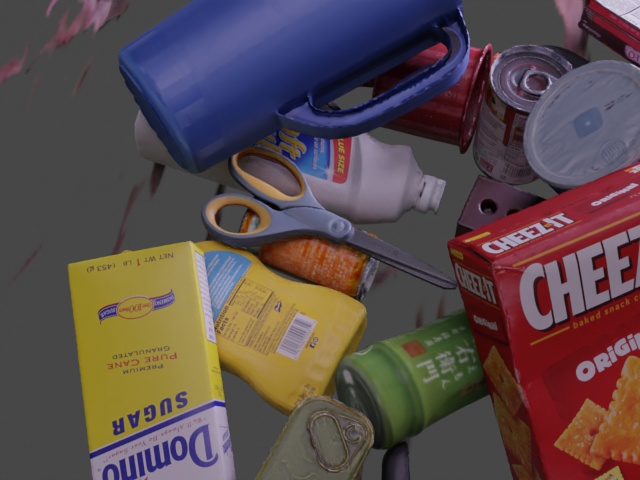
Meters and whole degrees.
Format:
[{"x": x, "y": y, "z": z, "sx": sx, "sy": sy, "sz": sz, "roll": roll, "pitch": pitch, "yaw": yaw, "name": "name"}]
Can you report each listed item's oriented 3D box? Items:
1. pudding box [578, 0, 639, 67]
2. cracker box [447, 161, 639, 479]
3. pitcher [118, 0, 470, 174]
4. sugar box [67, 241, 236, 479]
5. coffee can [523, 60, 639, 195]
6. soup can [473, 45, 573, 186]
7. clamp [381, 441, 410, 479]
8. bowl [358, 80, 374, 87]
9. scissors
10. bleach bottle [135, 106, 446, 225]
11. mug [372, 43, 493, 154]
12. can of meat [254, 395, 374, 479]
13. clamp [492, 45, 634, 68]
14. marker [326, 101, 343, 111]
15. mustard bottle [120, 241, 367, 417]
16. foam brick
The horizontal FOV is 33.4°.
[{"x": 0.301, "y": -0.196, "z": 0.948, "sx": 0.113, "sy": 0.039, "sz": 0.090, "roll": -25, "pitch": 54, "yaw": -26, "name": "pudding box"}, {"x": 0.193, "y": 0.075, "z": 0.706, "sx": 0.164, "sy": 0.213, "sz": 0.072, "roll": -22, "pitch": 19, "yaw": -14, "name": "cracker box"}, {"x": -0.018, "y": -0.146, "z": 0.798, "sx": 0.242, "sy": 0.145, "sz": 0.149, "roll": -33, "pitch": 23, "yaw": -9, "name": "pitcher"}, {"x": -0.116, "y": 0.096, "z": 0.738, "sx": 0.093, "sy": 0.048, "sz": 0.176, "roll": -11, "pitch": 76, "yaw": 5, "name": "sugar box"}, {"x": 0.231, "y": -0.055, "z": 0.800, "sx": 0.103, "sy": 0.140, "sz": 0.103, "roll": -22, "pitch": 53, "yaw": 31, "name": "coffee can"}, {"x": 0.164, "y": -0.099, "z": 0.866, "sx": 0.068, "sy": 0.102, "sz": 0.068, "roll": 0, "pitch": 58, "yaw": -1, "name": "soup can"}, {"x": 0.072, "y": 0.254, "z": 0.688, "sx": 0.165, "sy": 0.036, "sz": 0.209, "roll": 27, "pitch": 63, "yaw": 13, "name": "clamp"}, {"x": 0.045, "y": -0.217, "z": 0.965, "sx": 0.162, "sy": 0.055, "sz": 0.162, "roll": 0, "pitch": 59, "yaw": -1, "name": "bowl"}, {"x": -0.005, "y": 0.001, "z": 0.787, "sx": 0.202, "sy": 0.016, "sz": 0.096, "roll": 40, "pitch": 66, "yaw": 22, "name": "scissors"}, {"x": -0.018, "y": -0.078, "z": 0.875, "sx": 0.251, "sy": 0.068, "sz": 0.102, "roll": 18, "pitch": 63, "yaw": 7, "name": "bleach bottle"}, {"x": 0.097, "y": -0.133, "z": 0.900, "sx": 0.081, "sy": 0.093, "sz": 0.117, "roll": 15, "pitch": 43, "yaw": 14, "name": "mug"}, {"x": -0.007, "y": 0.167, "z": 0.712, "sx": 0.057, "sy": 0.084, "sz": 0.102, "roll": 24, "pitch": 61, "yaw": 13, "name": "can of meat"}, {"x": 0.235, "y": -0.134, "z": 0.928, "sx": 0.171, "sy": 0.039, "sz": 0.120, "roll": 26, "pitch": 51, "yaw": 10, "name": "clamp"}, {"x": -0.010, "y": -0.129, "z": 0.931, "sx": 0.020, "sy": 0.020, "sz": 0.121, "roll": -34, "pitch": 65, "yaw": -20, "name": "marker"}, {"x": -0.068, "y": 0.054, "z": 0.794, "sx": 0.192, "sy": 0.058, "sz": 0.096, "roll": 25, "pitch": 72, "yaw": 13, "name": "mustard bottle"}, {"x": 0.149, "y": -0.005, "z": 0.839, "sx": 0.078, "sy": 0.051, "sz": 0.053, "roll": 21, "pitch": 61, "yaw": 11, "name": "foam brick"}]
